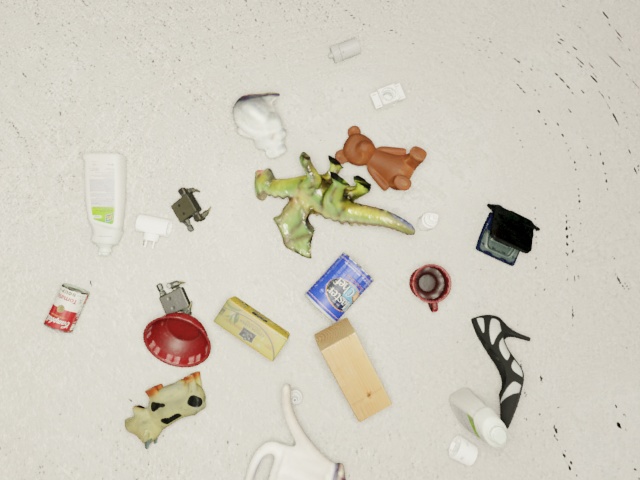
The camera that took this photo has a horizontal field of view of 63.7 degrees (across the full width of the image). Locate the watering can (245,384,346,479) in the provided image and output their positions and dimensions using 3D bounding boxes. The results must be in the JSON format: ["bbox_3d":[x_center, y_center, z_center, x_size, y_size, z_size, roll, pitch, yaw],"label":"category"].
[{"bbox_3d":[-0.046,0.519,1.180,0.224,0.104,0.346,18,96,1],"label":"watering can"}]

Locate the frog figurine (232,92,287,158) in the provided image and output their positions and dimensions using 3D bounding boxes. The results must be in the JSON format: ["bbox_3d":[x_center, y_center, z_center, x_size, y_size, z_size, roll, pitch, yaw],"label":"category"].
[{"bbox_3d":[-0.150,-0.281,1.281,0.137,0.123,0.159,-5,94,32],"label":"frog figurine"}]

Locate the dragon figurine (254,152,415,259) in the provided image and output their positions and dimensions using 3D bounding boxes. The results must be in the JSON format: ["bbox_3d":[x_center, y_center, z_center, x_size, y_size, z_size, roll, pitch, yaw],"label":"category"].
[{"bbox_3d":[0.004,-0.063,1.261,0.412,0.123,0.239,40,111,9],"label":"dragon figurine"}]
